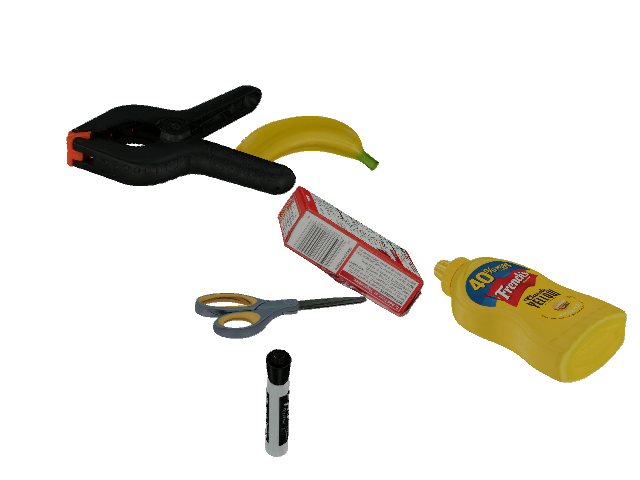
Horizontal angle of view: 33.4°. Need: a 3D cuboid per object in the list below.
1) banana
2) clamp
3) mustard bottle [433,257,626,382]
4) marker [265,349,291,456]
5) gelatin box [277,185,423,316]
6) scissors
[{"bbox_3d":[-0.024,-0.101,1.123,0.197,0.037,0.070,-9,49,-38],"label":"banana"},{"bbox_3d":[-0.109,-0.083,0.831,0.171,0.039,0.120,3,38,-14],"label":"clamp"},{"bbox_3d":[0.181,0.061,0.997,0.096,0.058,0.192,-27,37,-32],"label":"mustard bottle"},{"bbox_3d":[-0.033,0.126,0.825,0.020,0.020,0.121,2,-45,-2],"label":"marker"},{"bbox_3d":[0.018,0.006,0.671,0.089,0.030,0.073,32,9,-12],"label":"gelatin box"},{"bbox_3d":[-0.040,0.084,1.204,0.201,0.016,0.096,2,25,-8],"label":"scissors"}]
